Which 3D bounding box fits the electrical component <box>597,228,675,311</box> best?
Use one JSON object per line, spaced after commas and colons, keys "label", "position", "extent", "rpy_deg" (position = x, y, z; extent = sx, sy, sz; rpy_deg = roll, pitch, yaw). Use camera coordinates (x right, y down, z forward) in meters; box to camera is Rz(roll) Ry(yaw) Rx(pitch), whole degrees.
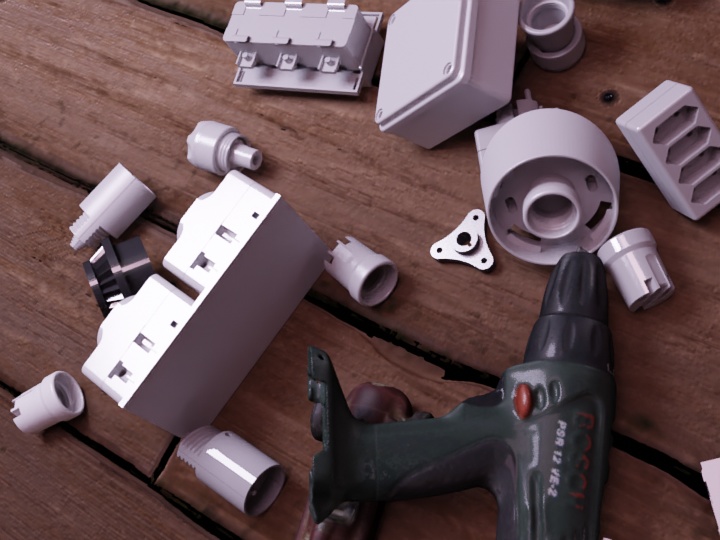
{"label": "electrical component", "position": [0.192, 0.000, 0.744], "extent": [0.040, 0.040, 0.046], "rpy_deg": [-26, 65, 10]}

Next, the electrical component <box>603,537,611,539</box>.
{"label": "electrical component", "position": [0.162, 0.228, 0.638], "extent": [0.079, 0.063, 0.121], "rpy_deg": [15, 73, 27]}

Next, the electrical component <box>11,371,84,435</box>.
{"label": "electrical component", "position": [-0.256, 0.110, 0.880], "extent": [0.046, 0.040, 0.040], "rpy_deg": [-28, 59, 15]}

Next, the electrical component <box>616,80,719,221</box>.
{"label": "electrical component", "position": [0.219, -0.088, 0.759], "extent": [0.047, 0.083, 0.075], "rpy_deg": [-38, 20, 3]}

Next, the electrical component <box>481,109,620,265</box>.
{"label": "electrical component", "position": [0.135, -0.056, 0.760], "extent": [0.099, 0.099, 0.064], "rpy_deg": [-14, 31, 16]}

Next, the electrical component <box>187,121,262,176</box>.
{"label": "electrical component", "position": [-0.113, -0.101, 0.914], "extent": [0.062, 0.043, 0.043], "rpy_deg": [19, 75, 26]}

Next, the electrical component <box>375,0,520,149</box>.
{"label": "electrical component", "position": [0.068, -0.165, 0.833], "extent": [0.109, 0.056, 0.108], "rpy_deg": [-25, 51, 54]}

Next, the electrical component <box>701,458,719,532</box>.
{"label": "electrical component", "position": [0.264, 0.179, 0.619], "extent": [0.089, 0.061, 0.150], "rpy_deg": [-17, 62, 15]}

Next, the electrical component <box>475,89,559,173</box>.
{"label": "electrical component", "position": [0.123, -0.103, 0.814], "extent": [0.066, 0.047, 0.076], "rpy_deg": [-14, 63, 16]}

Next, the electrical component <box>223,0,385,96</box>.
{"label": "electrical component", "position": [-0.050, -0.195, 0.918], "extent": [0.121, 0.063, 0.078], "rpy_deg": [8, 71, 25]}

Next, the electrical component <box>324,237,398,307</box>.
{"label": "electrical component", "position": [0.000, 0.000, 0.824], "extent": [0.040, 0.040, 0.046], "rpy_deg": [-49, 52, -4]}

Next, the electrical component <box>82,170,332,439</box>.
{"label": "electrical component", "position": [-0.115, 0.028, 0.819], "extent": [0.060, 0.105, 0.186], "rpy_deg": [32, 82, 31]}

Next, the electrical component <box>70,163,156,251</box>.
{"label": "electrical component", "position": [-0.221, -0.049, 0.934], "extent": [0.081, 0.043, 0.043], "rpy_deg": [-47, 59, -3]}

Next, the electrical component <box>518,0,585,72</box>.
{"label": "electrical component", "position": [0.150, -0.186, 0.837], "extent": [0.045, 0.055, 0.045], "rpy_deg": [-9, 64, 19]}

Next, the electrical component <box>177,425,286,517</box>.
{"label": "electrical component", "position": [-0.099, 0.143, 0.797], "extent": [0.081, 0.043, 0.043], "rpy_deg": [28, 80, 30]}
